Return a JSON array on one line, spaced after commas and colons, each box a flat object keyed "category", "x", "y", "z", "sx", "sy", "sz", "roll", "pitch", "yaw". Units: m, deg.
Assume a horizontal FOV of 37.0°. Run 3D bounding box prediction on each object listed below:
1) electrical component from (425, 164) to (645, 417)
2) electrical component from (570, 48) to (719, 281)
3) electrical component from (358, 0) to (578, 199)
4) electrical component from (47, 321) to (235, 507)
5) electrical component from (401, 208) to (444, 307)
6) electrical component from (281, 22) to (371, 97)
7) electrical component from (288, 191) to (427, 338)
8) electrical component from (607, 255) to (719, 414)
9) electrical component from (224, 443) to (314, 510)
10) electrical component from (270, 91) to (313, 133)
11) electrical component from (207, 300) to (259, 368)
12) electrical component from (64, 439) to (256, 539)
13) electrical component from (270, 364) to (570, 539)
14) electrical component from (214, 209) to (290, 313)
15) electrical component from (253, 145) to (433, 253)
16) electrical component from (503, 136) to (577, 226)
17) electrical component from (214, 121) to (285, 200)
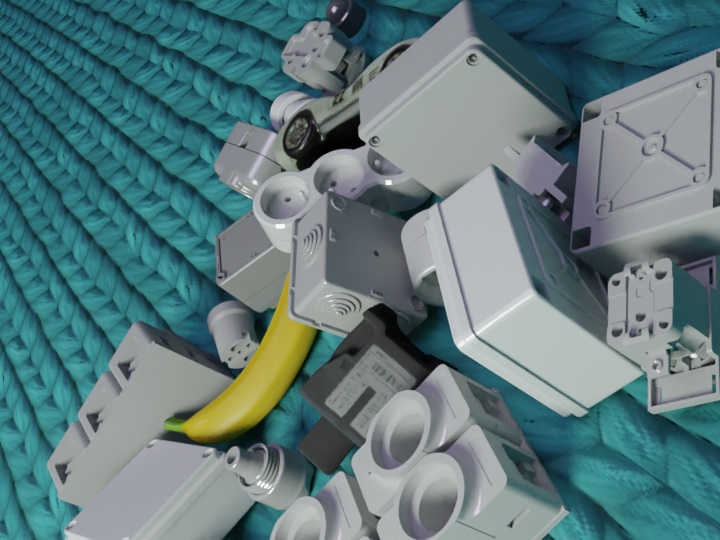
[{"category": "electrical component", "x": 0.098, "y": 0.012, "z": 0.612, "sx": 0.056, "sy": 0.109, "sz": 0.108, "roll": -38, "pitch": 39, "yaw": 25}, {"category": "electrical component", "x": 0.179, "y": -0.056, "z": 0.603, "sx": 0.109, "sy": 0.056, "sz": 0.108, "roll": -19, "pitch": 51, "yaw": 45}, {"category": "electrical component", "x": 0.072, "y": -0.109, "z": 0.739, "sx": 0.109, "sy": 0.109, "sz": 0.056, "roll": -37, "pitch": 37, "yaw": 31}, {"category": "electrical component", "x": -0.185, "y": 0.129, "z": 0.910, "sx": 0.150, "sy": 0.089, "sz": 0.062, "roll": -58, "pitch": 33, "yaw": 3}, {"category": "electrical component", "x": 0.058, "y": -0.008, "z": 0.730, "sx": 0.055, "sy": 0.055, "sz": 0.047, "roll": -36, "pitch": 44, "yaw": 32}, {"category": "electrical component", "x": -0.028, "y": -0.187, "z": 0.977, "sx": 0.078, "sy": 0.057, "sz": 0.058, "roll": 20, "pitch": 82, "yaw": 56}, {"category": "electrical component", "x": 0.000, "y": 0.000, "z": 0.760, "sx": 0.048, "sy": 0.100, "sz": 0.099, "roll": -45, "pitch": 34, "yaw": 43}, {"category": "electrical component", "x": 0.161, "y": 0.028, "z": 0.557, "sx": 0.042, "sy": 0.064, "sz": 0.081, "roll": -22, "pitch": 48, "yaw": 42}, {"category": "electrical component", "x": -0.068, "y": 0.144, "z": 0.769, "sx": 0.043, "sy": 0.062, "sz": 0.043, "roll": -32, "pitch": 42, "yaw": 35}, {"category": "electrical component", "x": -0.053, "y": -0.138, "z": 0.983, "sx": 0.045, "sy": 0.045, "sz": 0.055, "roll": -59, "pitch": 33, "yaw": 1}, {"category": "electrical component", "x": -0.106, "y": 0.055, "z": 0.910, "sx": 0.040, "sy": 0.040, "sz": 0.046, "roll": -46, "pitch": 41, "yaw": 20}, {"category": "electrical component", "x": -0.153, "y": 0.188, "z": 0.820, "sx": 0.109, "sy": 0.056, "sz": 0.108, "roll": -5, "pitch": 35, "yaw": 51}, {"category": "electrical component", "x": 0.021, "y": 0.159, "z": 0.644, "sx": 0.186, "sy": 0.060, "sz": 0.105, "roll": -49, "pitch": 35, "yaw": 16}, {"category": "electrical component", "x": -0.068, "y": -0.018, "z": 0.901, "sx": 0.096, "sy": 0.061, "sz": 0.061, "roll": -34, "pitch": 40, "yaw": 22}, {"category": "electrical component", "x": -0.007, "y": -0.052, "z": 0.831, "sx": 0.138, "sy": 0.073, "sz": 0.052, "roll": -22, "pitch": 56, "yaw": 3}, {"category": "electrical component", "x": 0.117, "y": -0.043, "z": 0.689, "sx": 0.063, "sy": 0.042, "sz": 0.081, "roll": -53, "pitch": 33, "yaw": 13}, {"category": "electrical component", "x": -0.091, "y": -0.095, "z": 0.992, "sx": 0.095, "sy": 0.054, "sz": 0.059, "roll": 26, "pitch": 86, "yaw": 57}]
